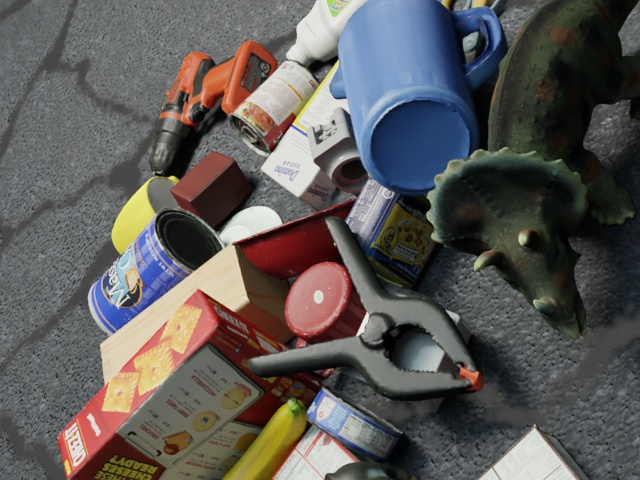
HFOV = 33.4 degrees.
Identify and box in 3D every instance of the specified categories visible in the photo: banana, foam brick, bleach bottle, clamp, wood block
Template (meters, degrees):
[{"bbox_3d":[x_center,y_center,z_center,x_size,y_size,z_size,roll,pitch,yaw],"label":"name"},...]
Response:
[{"bbox_3d":[-0.067,0.221,1.046,0.037,0.069,0.198,46,110,31],"label":"banana"},{"bbox_3d":[-0.131,-0.060,1.291,0.078,0.053,0.051,-45,39,-19],"label":"foam brick"},{"bbox_3d":[0.052,-0.309,1.296,0.251,0.068,0.103,-44,42,14],"label":"bleach bottle"},{"bbox_3d":[0.044,0.091,0.948,0.210,0.036,0.164,31,84,27],"label":"clamp"},{"bbox_3d":[-0.133,0.108,1.166,0.206,0.090,0.090,-36,44,19],"label":"wood block"}]

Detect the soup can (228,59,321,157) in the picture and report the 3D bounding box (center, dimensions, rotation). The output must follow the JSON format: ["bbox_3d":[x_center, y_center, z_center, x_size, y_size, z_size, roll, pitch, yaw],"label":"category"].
[{"bbox_3d":[-0.051,-0.157,1.267,0.102,0.068,0.069,-46,39,-15],"label":"soup can"}]

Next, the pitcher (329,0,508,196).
[{"bbox_3d":[0.095,-0.147,1.023,0.243,0.145,0.149,-91,19,-60],"label":"pitcher"}]

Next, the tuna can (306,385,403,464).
[{"bbox_3d":[0.031,0.168,0.973,0.086,0.086,0.034,27,86,49],"label":"tuna can"}]

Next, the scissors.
[{"bbox_3d":[0.154,-0.217,1.171,0.096,0.016,0.201,8,69,47],"label":"scissors"}]

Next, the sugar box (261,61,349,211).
[{"bbox_3d":[0.016,-0.127,1.219,0.176,0.048,0.093,-55,40,4],"label":"sugar box"}]

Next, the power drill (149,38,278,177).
[{"bbox_3d":[-0.144,-0.174,1.376,0.188,0.057,0.184,-7,61,49],"label":"power drill"}]

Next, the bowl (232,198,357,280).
[{"bbox_3d":[-0.007,0.001,1.105,0.162,0.161,0.055,-19,91,34],"label":"bowl"}]

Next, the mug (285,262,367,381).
[{"bbox_3d":[0.014,0.083,1.050,0.093,0.081,0.117,26,83,49],"label":"mug"}]

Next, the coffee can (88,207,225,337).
[{"bbox_3d":[-0.187,0.045,1.229,0.140,0.102,0.103,-44,40,29],"label":"coffee can"}]

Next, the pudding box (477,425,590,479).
[{"bbox_3d":[0.176,0.216,0.841,0.090,0.039,0.114,-45,44,9],"label":"pudding box"}]

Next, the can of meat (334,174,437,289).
[{"bbox_3d":[0.071,-0.008,1.044,0.058,0.102,0.084,22,82,47],"label":"can of meat"}]

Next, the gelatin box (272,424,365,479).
[{"bbox_3d":[0.005,0.223,1.003,0.073,0.030,0.089,-55,40,1],"label":"gelatin box"}]

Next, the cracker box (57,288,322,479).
[{"bbox_3d":[-0.128,0.172,1.062,0.214,0.164,0.072,-46,39,10],"label":"cracker box"}]
